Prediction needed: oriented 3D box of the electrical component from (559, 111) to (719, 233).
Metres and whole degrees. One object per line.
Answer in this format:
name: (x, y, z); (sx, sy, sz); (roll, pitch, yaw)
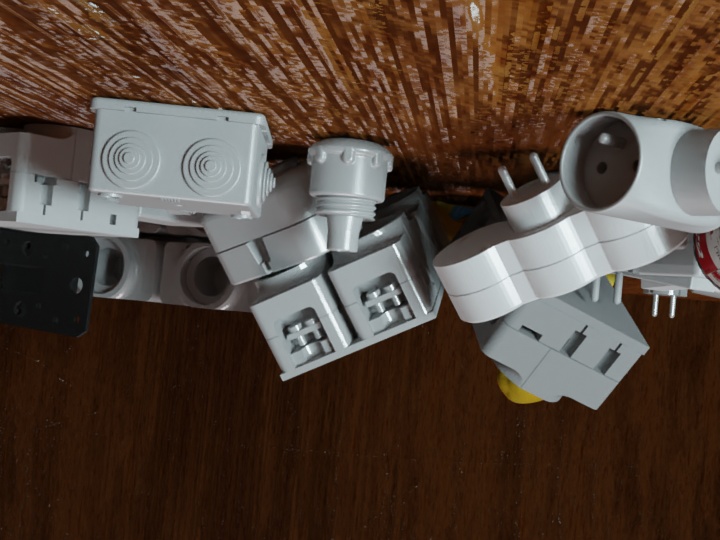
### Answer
electrical component: (0.141, -0.041, 0.460); (0.077, 0.043, 0.079); (7, 177, -40)

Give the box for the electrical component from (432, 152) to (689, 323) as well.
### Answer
electrical component: (0.101, -0.028, 0.591); (0.138, 0.073, 0.052); (-22, -165, 25)

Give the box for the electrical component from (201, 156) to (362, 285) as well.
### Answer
electrical component: (-0.053, -0.034, 0.688); (0.095, 0.059, 0.054); (-17, -168, 43)

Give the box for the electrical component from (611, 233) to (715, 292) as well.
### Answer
electrical component: (0.220, -0.016, 0.719); (0.062, 0.061, 0.096); (7, 178, -35)

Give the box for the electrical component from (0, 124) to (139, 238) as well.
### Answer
electrical component: (-0.224, -0.059, 0.709); (0.150, 0.061, 0.089); (4, 178, 42)

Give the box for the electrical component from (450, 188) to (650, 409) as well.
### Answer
electrical component: (0.117, 0.018, 0.715); (0.089, 0.061, 0.150); (27, -158, -17)

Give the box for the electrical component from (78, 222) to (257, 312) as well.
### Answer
electrical component: (-0.149, -0.025, 0.871); (0.186, 0.105, 0.060); (5, 178, 23)

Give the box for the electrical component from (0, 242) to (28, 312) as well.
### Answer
electrical component: (-0.267, 0.000, 0.764); (0.050, 0.055, 0.089); (5, 178, 24)

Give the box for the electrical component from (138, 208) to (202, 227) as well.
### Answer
electrical component: (-0.125, -0.056, 0.733); (0.077, 0.047, 0.066); (4, 178, 36)

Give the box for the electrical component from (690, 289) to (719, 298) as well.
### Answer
electrical component: (0.340, 0.000, 1.013); (0.047, 0.055, 0.055); (9, 179, 9)

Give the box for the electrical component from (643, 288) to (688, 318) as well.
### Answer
electrical component: (0.268, 0.003, 0.938); (0.047, 0.076, 0.066); (7, 178, -35)

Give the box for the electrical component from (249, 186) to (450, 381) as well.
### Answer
electrical component: (0.000, 0.000, 0.742); (0.105, 0.060, 0.186); (-24, -171, 14)

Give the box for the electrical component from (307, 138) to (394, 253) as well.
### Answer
electrical component: (-0.007, -0.041, 0.602); (0.048, 0.062, 0.048); (5, 178, 0)

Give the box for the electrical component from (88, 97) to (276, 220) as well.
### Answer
electrical component: (-0.095, -0.057, 0.580); (0.100, 0.048, 0.100); (6, 178, -2)

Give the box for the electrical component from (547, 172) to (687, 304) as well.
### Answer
electrical component: (0.153, -0.017, 0.656); (0.083, 0.075, 0.047); (7, 178, -31)
